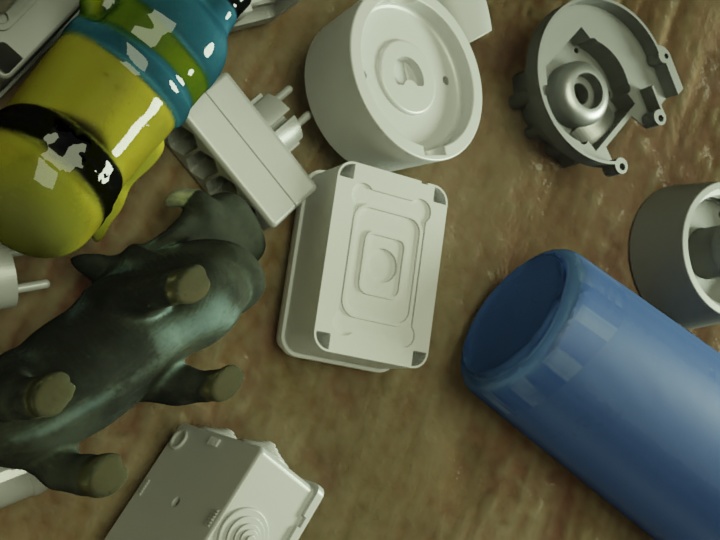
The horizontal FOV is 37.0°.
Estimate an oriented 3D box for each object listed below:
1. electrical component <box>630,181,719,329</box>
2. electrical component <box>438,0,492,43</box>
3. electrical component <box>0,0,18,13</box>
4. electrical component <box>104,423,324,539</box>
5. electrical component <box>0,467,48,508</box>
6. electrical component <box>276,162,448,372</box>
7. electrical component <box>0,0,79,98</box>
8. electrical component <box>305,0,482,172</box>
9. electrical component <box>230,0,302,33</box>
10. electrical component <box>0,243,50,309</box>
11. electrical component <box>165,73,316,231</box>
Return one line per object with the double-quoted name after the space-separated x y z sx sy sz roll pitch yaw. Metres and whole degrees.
0.256 -0.013 0.775 0.108 0.060 0.108 4 82 -28 "electrical component"
0.062 -0.187 0.699 0.079 0.043 0.077 -33 100 -27 "electrical component"
-0.158 -0.165 0.501 0.061 0.062 0.096 42 67 -19 "electrical component"
-0.080 0.131 0.558 0.048 0.100 0.099 45 65 -31 "electrical component"
-0.186 0.104 0.539 0.061 0.035 0.035 -20 94 -26 "electrical component"
0.000 0.000 0.638 0.078 0.057 0.113 13 78 -27 "electrical component"
-0.193 -0.163 0.551 0.109 0.056 0.108 43 67 -18 "electrical component"
0.016 -0.111 0.652 0.108 0.060 0.108 12 72 -40 "electrical component"
-0.075 -0.187 0.618 0.050 0.056 0.089 -22 95 -28 "electrical component"
-0.196 0.004 0.538 0.079 0.044 0.077 -11 90 -29 "electrical component"
-0.059 -0.076 0.620 0.075 0.047 0.083 -45 106 -25 "electrical component"
